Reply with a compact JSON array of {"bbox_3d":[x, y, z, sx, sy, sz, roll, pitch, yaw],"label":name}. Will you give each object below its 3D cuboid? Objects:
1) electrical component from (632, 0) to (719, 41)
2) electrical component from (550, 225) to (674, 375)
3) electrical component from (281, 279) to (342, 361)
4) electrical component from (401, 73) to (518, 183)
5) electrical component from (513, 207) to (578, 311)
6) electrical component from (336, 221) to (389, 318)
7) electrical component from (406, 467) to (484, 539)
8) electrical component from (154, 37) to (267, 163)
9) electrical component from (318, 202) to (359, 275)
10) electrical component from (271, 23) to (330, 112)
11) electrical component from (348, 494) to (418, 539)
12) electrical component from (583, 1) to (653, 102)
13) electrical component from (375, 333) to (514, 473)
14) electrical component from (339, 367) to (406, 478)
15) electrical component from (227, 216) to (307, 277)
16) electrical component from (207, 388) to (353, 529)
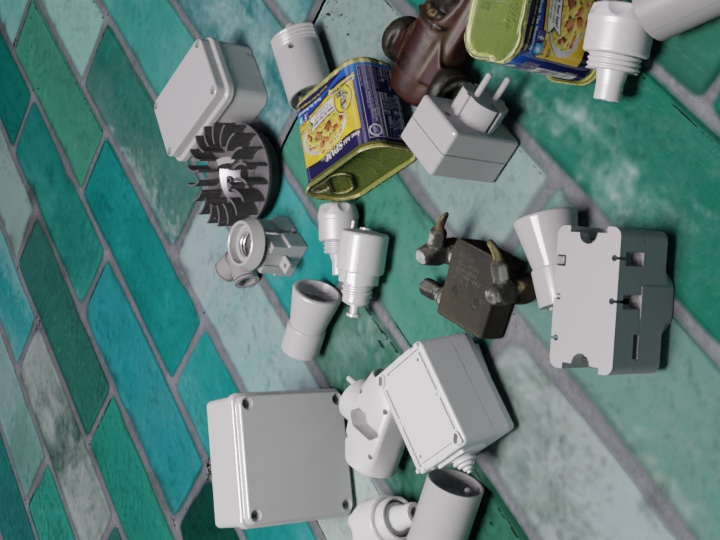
[{"bbox_3d":[0.208,-0.172,0.640,0.081,0.043,0.043,-19,73,49],"label":"electrical component"},{"bbox_3d":[0.159,0.019,0.678,0.050,0.056,0.089,5,92,51],"label":"electrical component"},{"bbox_3d":[-0.045,0.046,0.941,0.044,0.044,0.065,44,125,43],"label":"electrical component"},{"bbox_3d":[0.081,-0.109,0.774,0.076,0.066,0.047,-58,47,31],"label":"electrical component"},{"bbox_3d":[0.132,-0.005,0.726,0.044,0.044,0.065,-22,76,48],"label":"electrical component"},{"bbox_3d":[0.000,0.000,0.888,0.040,0.040,0.078,16,100,50],"label":"electrical component"},{"bbox_3d":[0.060,0.193,0.799,0.043,0.043,0.081,33,113,47],"label":"electrical component"},{"bbox_3d":[-0.151,-0.167,1.071,0.113,0.057,0.078,-45,55,40],"label":"electrical component"},{"bbox_3d":[-0.018,-0.026,0.917,0.035,0.035,0.061,-2,88,51],"label":"electrical component"},{"bbox_3d":[-0.052,-0.186,0.961,0.043,0.043,0.081,-40,58,42],"label":"electrical component"},{"bbox_3d":[0.024,0.197,0.844,0.062,0.043,0.043,-30,65,45],"label":"electrical component"},{"bbox_3d":[0.165,-0.140,0.692,0.043,0.043,0.062,20,104,50],"label":"electrical component"},{"bbox_3d":[0.067,0.102,0.786,0.061,0.061,0.096,-46,61,45],"label":"electrical component"},{"bbox_3d":[0.009,0.113,0.866,0.079,0.043,0.077,36,115,46],"label":"electrical component"},{"bbox_3d":[-0.087,-0.023,0.984,0.066,0.055,0.048,55,128,37],"label":"electrical component"},{"bbox_3d":[-0.067,0.158,0.907,0.056,0.109,0.108,-20,73,51],"label":"electrical component"}]
